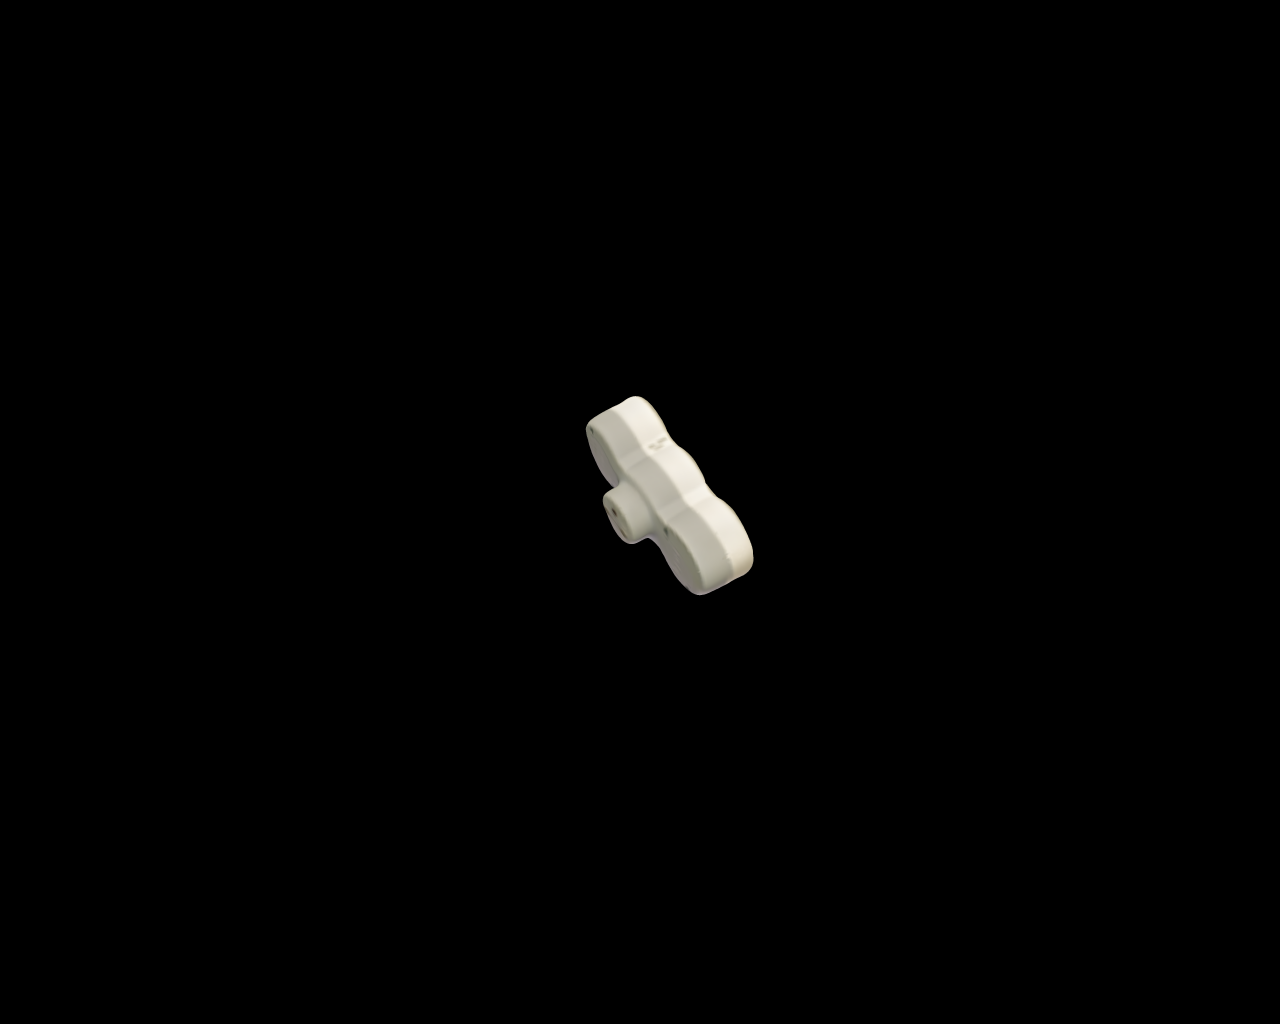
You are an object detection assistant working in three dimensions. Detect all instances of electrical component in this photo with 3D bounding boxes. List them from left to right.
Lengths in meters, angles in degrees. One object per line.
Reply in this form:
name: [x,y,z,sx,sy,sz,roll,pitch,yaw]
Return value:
electrical component: [0.001,-0.003,0.650,0.074,0.138,0.052,-28,-28,-16]
